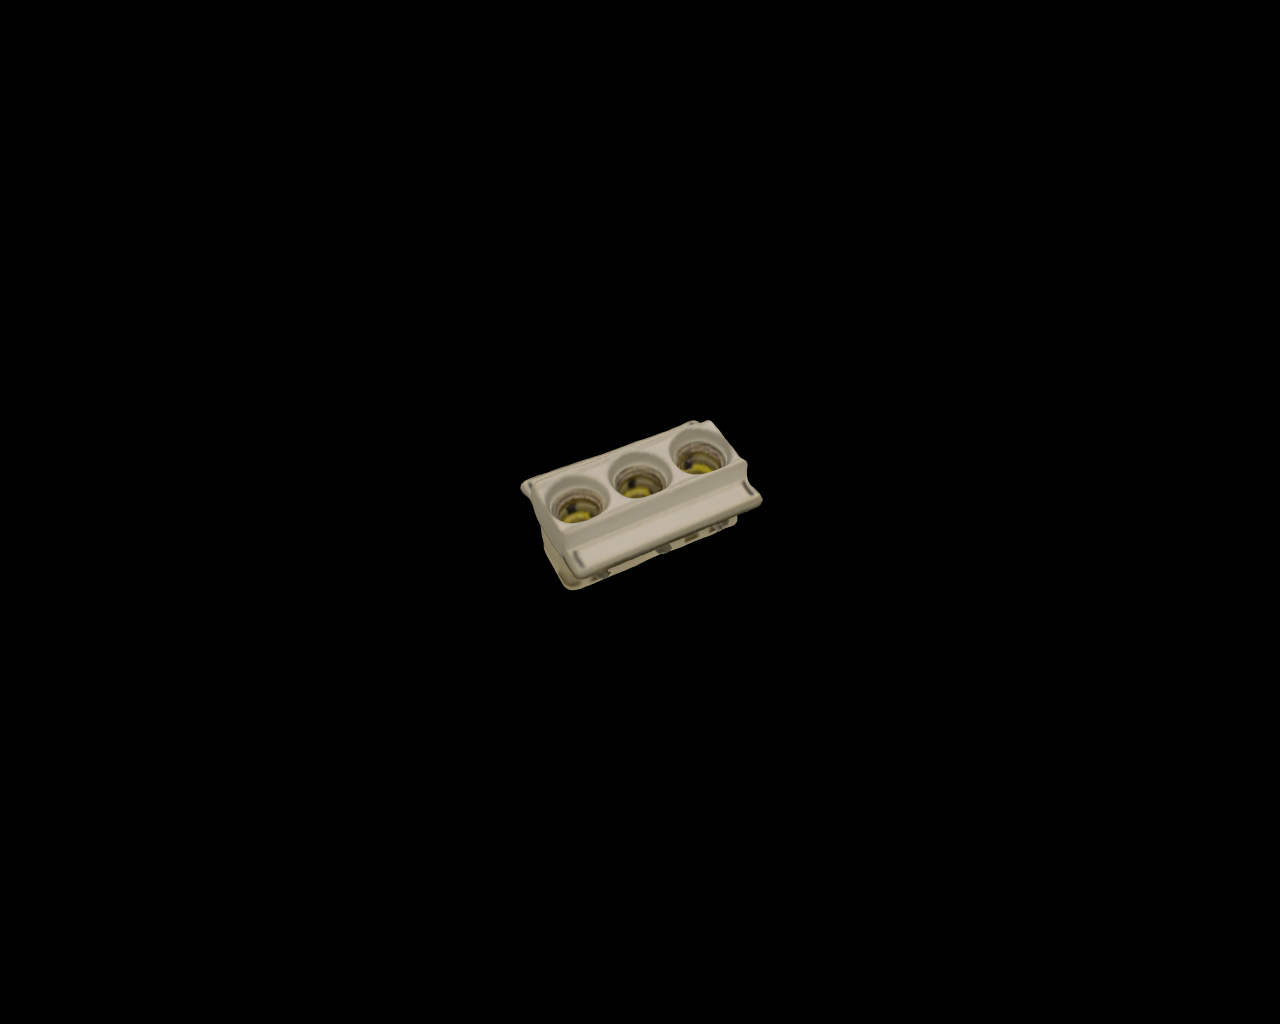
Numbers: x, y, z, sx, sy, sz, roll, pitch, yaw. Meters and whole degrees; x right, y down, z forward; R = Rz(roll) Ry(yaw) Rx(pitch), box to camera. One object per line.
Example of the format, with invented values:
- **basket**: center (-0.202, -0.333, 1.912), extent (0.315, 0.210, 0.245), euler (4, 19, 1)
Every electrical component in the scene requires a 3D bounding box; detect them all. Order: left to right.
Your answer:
- **electrical component**: center (0.001, -0.003, 0.650), extent (0.121, 0.079, 0.063), euler (-22, -38, -18)
